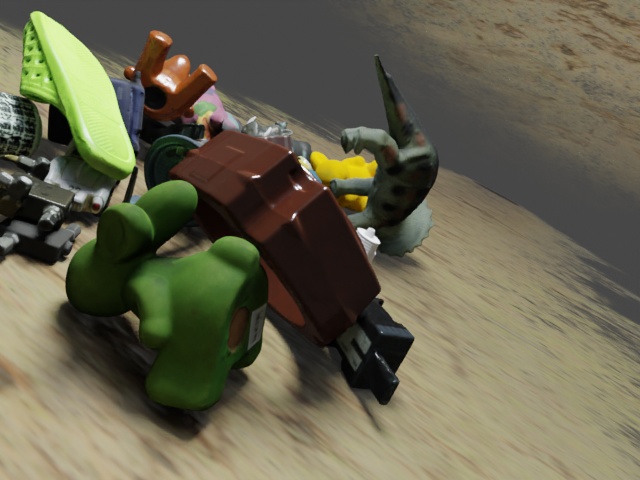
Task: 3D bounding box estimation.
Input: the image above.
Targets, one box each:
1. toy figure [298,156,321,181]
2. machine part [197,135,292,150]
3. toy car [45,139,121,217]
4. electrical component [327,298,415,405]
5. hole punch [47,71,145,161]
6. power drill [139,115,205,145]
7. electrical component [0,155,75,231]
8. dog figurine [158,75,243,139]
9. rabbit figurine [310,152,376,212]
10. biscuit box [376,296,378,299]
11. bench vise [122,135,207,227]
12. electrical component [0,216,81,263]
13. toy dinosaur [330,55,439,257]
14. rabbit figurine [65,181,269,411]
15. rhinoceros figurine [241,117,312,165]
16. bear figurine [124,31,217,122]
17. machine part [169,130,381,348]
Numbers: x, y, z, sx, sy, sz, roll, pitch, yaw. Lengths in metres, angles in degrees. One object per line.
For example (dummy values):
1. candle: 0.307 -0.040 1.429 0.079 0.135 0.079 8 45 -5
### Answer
1. toy figure: -0.047 -0.105 0.985 0.089 0.082 0.180 20 22 -22
2. machine part: -0.133 -0.145 0.904 0.179 0.056 0.179 -5 9 1
3. toy car: -0.288 -0.086 0.669 0.073 0.056 0.202 19 20 -19
4. electrical component: 0.059 0.116 0.553 0.047 0.074 0.119 13 19 -31
5. hole punch: -0.323 -0.183 0.777 0.116 0.142 0.092 18 13 23
6. power drill: -0.307 -0.212 0.940 0.207 0.086 0.232 33 22 10
7. electrical component: -0.284 -0.049 0.528 0.078 0.045 0.102 20 15 -14
8. dog figurine: -0.252 -0.250 1.069 0.191 0.108 0.219 14 25 -33
9. rabbit figurine: 0.043 -0.125 1.074 0.163 0.121 0.173 25 11 26
10. biscuit box: 0.008 0.046 0.694 0.063 0.059 0.203 16 22 -23
11. bench vise: -0.145 -0.057 0.664 0.224 0.128 0.240 27 31 15
12. electrical component: -0.274 -0.002 0.522 0.063 0.021 0.094 23 18 -10
13. toy dinosaur: 0.125 -0.106 0.886 0.192 0.404 0.131 0 53 -14
14. rabbit figurine: -0.139 0.038 0.436 0.170 0.158 0.121 15 26 15
15. rhinoceros figurine: -0.085 -0.186 1.101 0.190 0.112 0.073 14 23 -51
16. bear figurine: -0.239 -0.267 0.880 0.120 0.132 0.196 36 21 -18
17. machine part: -0.044 -0.004 0.535 0.201 0.087 0.201 27 -28 51
